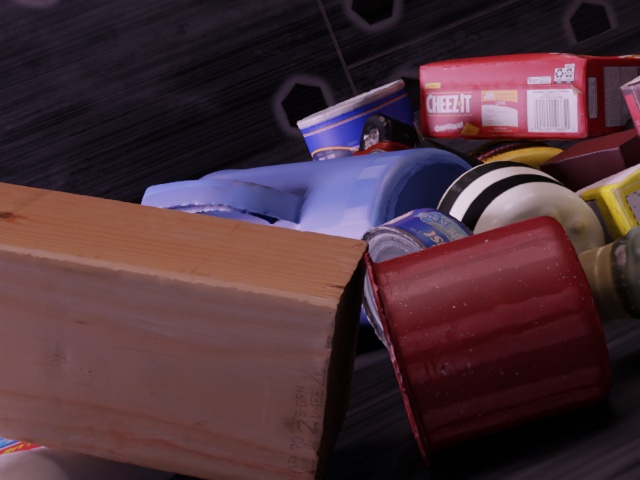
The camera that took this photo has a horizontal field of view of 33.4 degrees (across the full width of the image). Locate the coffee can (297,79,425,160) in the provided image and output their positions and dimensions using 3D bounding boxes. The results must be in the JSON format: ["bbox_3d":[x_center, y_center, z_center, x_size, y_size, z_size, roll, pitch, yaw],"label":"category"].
[{"bbox_3d":[0.052,-0.061,0.966,0.103,0.140,0.103,-22,8,3],"label":"coffee can"}]

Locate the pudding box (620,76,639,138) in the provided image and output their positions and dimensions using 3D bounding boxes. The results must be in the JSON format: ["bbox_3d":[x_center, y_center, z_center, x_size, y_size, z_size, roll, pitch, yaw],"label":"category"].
[{"bbox_3d":[0.259,-0.082,0.729,0.039,0.090,0.113,-15,10,45],"label":"pudding box"}]

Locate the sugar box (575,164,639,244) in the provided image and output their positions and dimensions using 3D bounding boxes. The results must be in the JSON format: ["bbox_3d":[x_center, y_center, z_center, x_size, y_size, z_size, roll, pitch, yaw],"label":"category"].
[{"bbox_3d":[0.198,-0.027,0.597,0.093,0.048,0.176,-24,-4,6],"label":"sugar box"}]

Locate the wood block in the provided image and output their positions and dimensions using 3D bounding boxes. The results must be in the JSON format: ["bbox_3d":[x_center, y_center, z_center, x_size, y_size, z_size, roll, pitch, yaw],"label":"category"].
[{"bbox_3d":[-0.090,0.037,0.474,0.206,0.090,0.090,9,18,9],"label":"wood block"}]

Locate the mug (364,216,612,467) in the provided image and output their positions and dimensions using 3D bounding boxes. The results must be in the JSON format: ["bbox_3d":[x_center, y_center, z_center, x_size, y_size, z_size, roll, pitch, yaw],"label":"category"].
[{"bbox_3d":[0.072,0.044,0.456,0.081,0.093,0.117,-17,-28,4],"label":"mug"}]

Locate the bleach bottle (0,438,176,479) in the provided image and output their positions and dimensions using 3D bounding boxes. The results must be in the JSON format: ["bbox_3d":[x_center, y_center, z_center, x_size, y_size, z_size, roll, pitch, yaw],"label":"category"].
[{"bbox_3d":[-0.117,0.107,0.506,0.103,0.068,0.250,-12,8,13],"label":"bleach bottle"}]

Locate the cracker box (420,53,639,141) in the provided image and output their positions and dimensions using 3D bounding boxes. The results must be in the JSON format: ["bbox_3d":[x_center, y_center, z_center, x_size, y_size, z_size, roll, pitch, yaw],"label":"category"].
[{"bbox_3d":[0.217,-0.129,0.951,0.164,0.072,0.213,5,11,43],"label":"cracker box"}]

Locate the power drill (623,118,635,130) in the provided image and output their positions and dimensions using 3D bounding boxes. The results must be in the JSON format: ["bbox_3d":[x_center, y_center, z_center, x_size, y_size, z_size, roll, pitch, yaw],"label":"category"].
[{"bbox_3d":[0.348,-0.114,0.814,0.184,0.057,0.188,-25,8,-20],"label":"power drill"}]

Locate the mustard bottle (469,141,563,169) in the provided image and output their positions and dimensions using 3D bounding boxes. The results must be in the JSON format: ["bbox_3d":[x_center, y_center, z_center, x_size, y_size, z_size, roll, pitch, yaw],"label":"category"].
[{"bbox_3d":[0.159,-0.054,0.926,0.096,0.058,0.191,-24,7,7],"label":"mustard bottle"}]

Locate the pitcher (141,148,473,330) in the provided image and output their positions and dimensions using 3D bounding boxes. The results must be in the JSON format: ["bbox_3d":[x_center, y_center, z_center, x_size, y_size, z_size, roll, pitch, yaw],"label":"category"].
[{"bbox_3d":[-0.005,0.001,0.731,0.149,0.145,0.243,-28,13,-35],"label":"pitcher"}]

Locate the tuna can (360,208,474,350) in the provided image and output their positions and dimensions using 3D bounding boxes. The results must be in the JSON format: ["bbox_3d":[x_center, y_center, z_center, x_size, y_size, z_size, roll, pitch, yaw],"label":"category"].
[{"bbox_3d":[0.057,0.027,0.564,0.033,0.086,0.086,-25,8,-29],"label":"tuna can"}]

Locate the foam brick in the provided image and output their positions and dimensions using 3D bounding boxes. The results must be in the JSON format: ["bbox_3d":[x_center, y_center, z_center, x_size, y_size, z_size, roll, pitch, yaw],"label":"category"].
[{"bbox_3d":[0.207,-0.045,0.760,0.051,0.053,0.078,-28,10,-33],"label":"foam brick"}]
